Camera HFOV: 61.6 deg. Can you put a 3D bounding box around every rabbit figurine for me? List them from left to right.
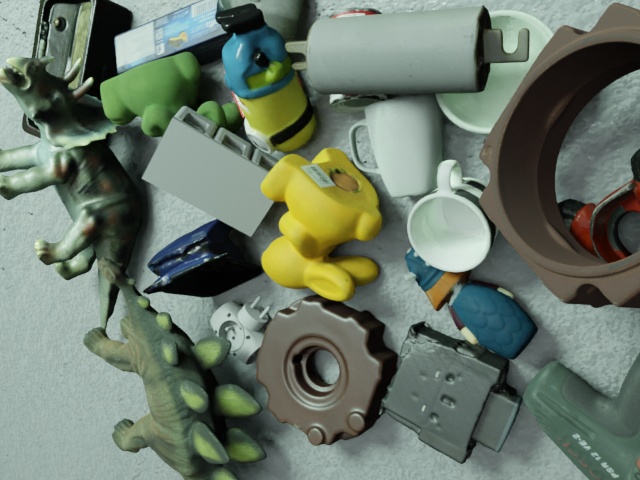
[{"bbox_3d":[-0.183,-0.156,0.735,0.159,0.121,0.170,-13,103,20],"label":"rabbit figurine"},{"bbox_3d":[-0.001,-0.002,0.641,0.162,0.122,0.173,44,123,10],"label":"rabbit figurine"}]

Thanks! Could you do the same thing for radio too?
[{"bbox_3d":[-0.384,-0.262,0.839,0.131,0.073,0.229,18,98,25],"label":"radio"}]

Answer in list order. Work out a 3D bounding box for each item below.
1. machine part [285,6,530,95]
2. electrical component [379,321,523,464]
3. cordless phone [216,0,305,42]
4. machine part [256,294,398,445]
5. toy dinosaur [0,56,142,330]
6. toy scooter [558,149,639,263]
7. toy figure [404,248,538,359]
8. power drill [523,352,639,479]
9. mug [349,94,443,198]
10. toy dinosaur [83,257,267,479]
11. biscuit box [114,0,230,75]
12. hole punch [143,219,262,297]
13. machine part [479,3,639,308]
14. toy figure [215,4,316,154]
[{"bbox_3d":[0.076,-0.181,0.527,0.243,0.079,0.079,7,93,25],"label":"machine part"},{"bbox_3d":[0.144,0.165,0.581,0.134,0.058,0.114,22,102,26],"label":"electrical component"},{"bbox_3d":[-0.020,-0.297,0.643,0.184,0.088,0.146,5,68,12],"label":"cordless phone"},{"bbox_3d":[0.004,0.155,0.654,0.180,0.056,0.179,-1,89,27],"label":"machine part"},{"bbox_3d":[-0.332,-0.063,0.775,0.131,0.192,0.404,41,155,59],"label":"toy dinosaur"},{"bbox_3d":[0.299,-0.008,0.479,0.184,0.075,0.135,-44,66,43],"label":"toy scooter"},{"bbox_3d":[0.154,0.062,0.574,0.155,0.064,0.057,40,141,26],"label":"toy figure"},{"bbox_3d":[0.311,0.163,0.463,0.232,0.086,0.207,39,136,28],"label":"power drill"},{"bbox_3d":[0.087,-0.099,0.597,0.110,0.081,0.107,-9,95,22],"label":"mug"},{"bbox_3d":[-0.172,0.233,0.692,0.199,0.105,0.470,-8,108,37],"label":"toy dinosaur"},{"bbox_3d":[-0.191,-0.276,0.746,0.203,0.063,0.059,-8,86,27],"label":"biscuit box"},{"bbox_3d":[-0.154,0.017,0.705,0.142,0.115,0.092,-22,73,25],"label":"hole punch"},{"bbox_3d":[0.232,-0.061,0.424,0.201,0.087,0.201,-62,37,34],"label":"machine part"},{"bbox_3d":[-0.060,-0.178,0.623,0.089,0.179,0.082,-4,45,10],"label":"toy figure"}]
